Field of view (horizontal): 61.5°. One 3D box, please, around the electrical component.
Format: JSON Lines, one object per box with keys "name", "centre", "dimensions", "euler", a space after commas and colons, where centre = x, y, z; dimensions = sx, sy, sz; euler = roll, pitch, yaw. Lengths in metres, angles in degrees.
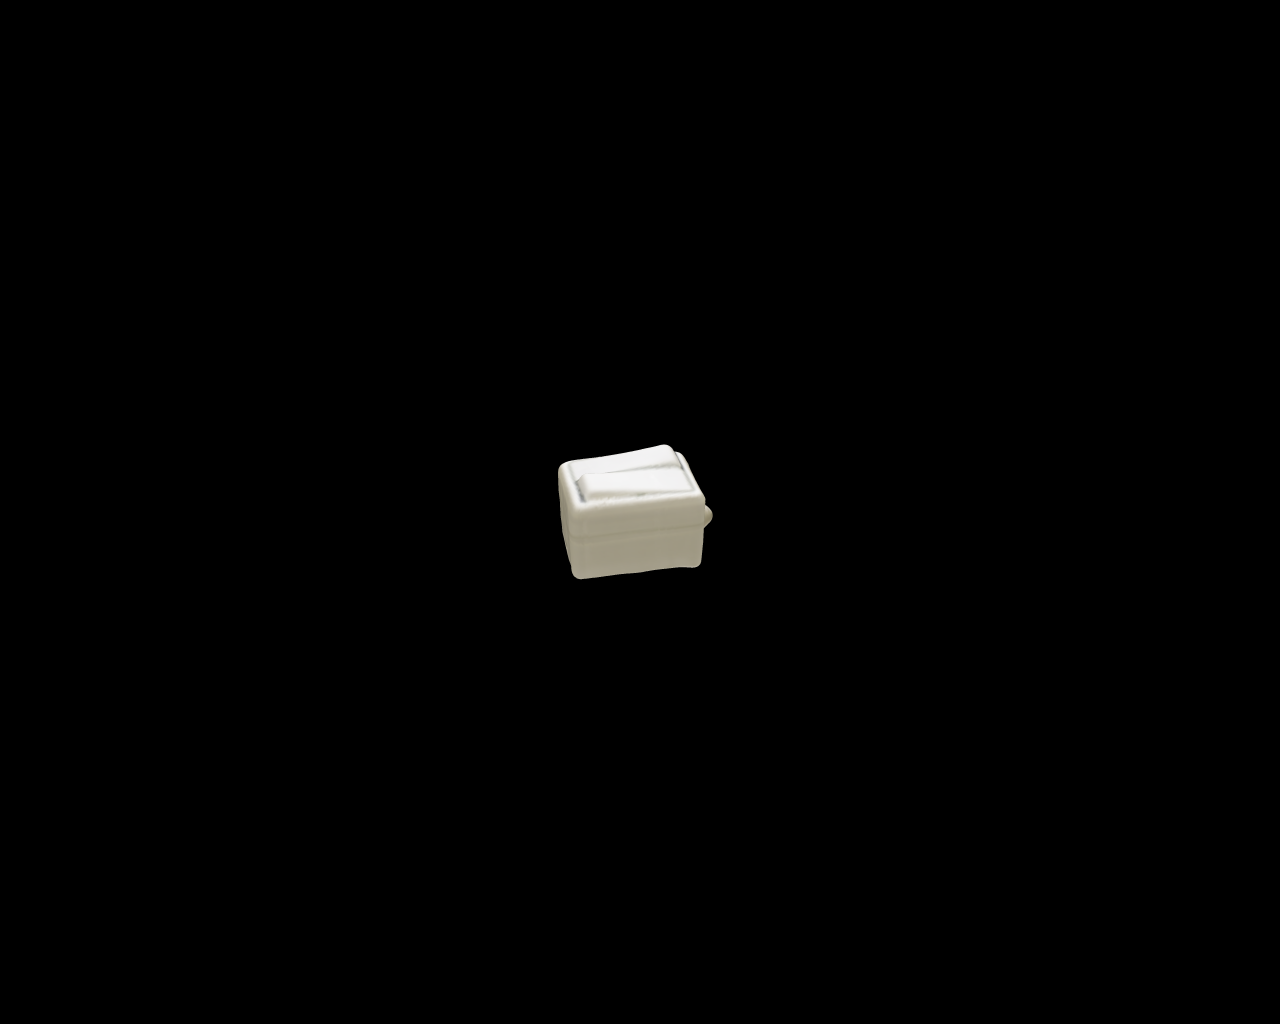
{"name": "electrical component", "centre": [0.001, -0.003, 0.650], "dimensions": [0.096, 0.061, 0.062], "euler": [-6, 32, -9]}
